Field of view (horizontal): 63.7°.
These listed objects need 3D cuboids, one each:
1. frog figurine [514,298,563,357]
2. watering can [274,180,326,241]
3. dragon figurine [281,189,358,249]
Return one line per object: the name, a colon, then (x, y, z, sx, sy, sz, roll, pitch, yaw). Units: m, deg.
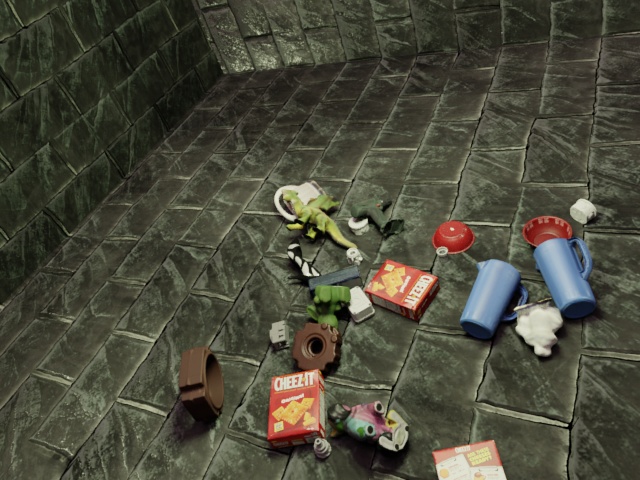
frog figurine: (0.668, 0.268, 1.558, 0.137, 0.161, 0.121, -14, -15, -1)
watering can: (-0.058, -0.148, 2.327, 0.226, 0.101, 0.353, -32, 55, -17)
dragon figurine: (0.007, -0.111, 2.200, 0.411, 0.248, 0.119, 23, -36, 10)
